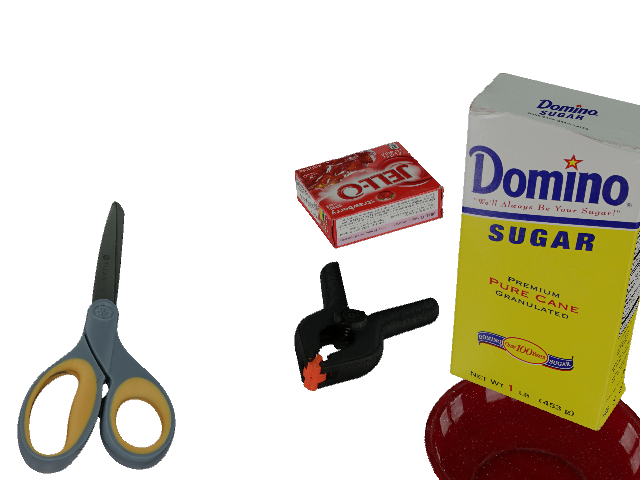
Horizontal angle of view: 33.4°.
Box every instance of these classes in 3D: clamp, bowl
[{"bbox_3d":[0.020,0.074,0.971,0.120,0.039,0.171,20,31,28],"label":"clamp"},{"bbox_3d":[0.155,0.163,0.769,0.162,0.055,0.162,-1,35,0],"label":"bowl"}]

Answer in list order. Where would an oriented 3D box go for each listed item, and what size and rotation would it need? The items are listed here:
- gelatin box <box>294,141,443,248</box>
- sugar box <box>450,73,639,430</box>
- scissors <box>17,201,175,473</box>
[{"bbox_3d":[0.035,-0.035,0.781,0.089,0.030,0.073,-17,37,-15],"label":"gelatin box"},{"bbox_3d":[0.120,0.009,0.554,0.093,0.176,0.048,18,42,27],"label":"sugar box"},{"bbox_3d":[-0.117,0.059,0.649,0.096,0.201,0.016,20,-43,-1],"label":"scissors"}]
